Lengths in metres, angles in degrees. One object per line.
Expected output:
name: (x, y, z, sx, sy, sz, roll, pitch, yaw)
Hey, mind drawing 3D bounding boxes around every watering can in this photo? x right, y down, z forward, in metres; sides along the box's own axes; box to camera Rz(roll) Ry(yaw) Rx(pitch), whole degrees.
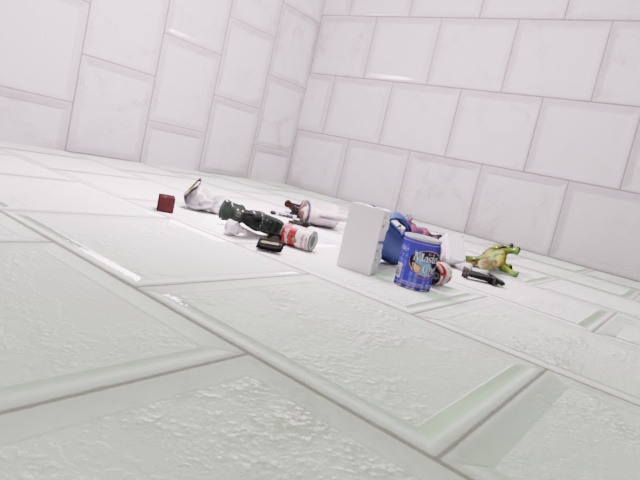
watering can: (0.007, -0.114, 2.268, 0.224, 0.104, 0.349, 9, 5, -13)

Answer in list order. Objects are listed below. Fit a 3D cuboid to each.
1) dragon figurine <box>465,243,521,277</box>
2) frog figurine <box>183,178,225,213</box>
dragon figurine: (0.676, 0.066, 2.123, 0.243, 0.121, 0.412, 5, 7, 0)
frog figurine: (-0.421, -0.140, 1.909, 0.158, 0.124, 0.137, 48, -13, -17)
